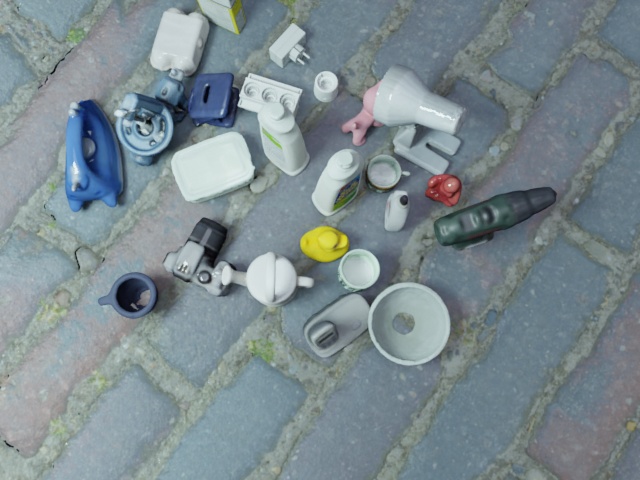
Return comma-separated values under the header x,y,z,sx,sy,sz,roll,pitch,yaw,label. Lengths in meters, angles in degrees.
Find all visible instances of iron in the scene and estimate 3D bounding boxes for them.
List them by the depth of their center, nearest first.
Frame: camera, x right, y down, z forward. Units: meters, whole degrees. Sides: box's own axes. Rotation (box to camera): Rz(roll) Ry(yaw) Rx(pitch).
x,y,z,sx,sy,sz,roll,pitch,yaw,label
-0.491,-0.196,1.189,0.118,0.141,0.258,-8,81,-2,iron

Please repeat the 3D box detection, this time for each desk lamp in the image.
x,y,z,sx,sy,sz,roll,pitch,yaw,label
0.208,-0.248,1.179,0.203,0.213,0.118,29,81,4,desk lamp

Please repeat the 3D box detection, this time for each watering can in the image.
x,y,z,sx,sy,sz,roll,pitch,yaw,label
-0.102,0.079,1.128,0.173,0.194,0.101,-18,81,-4,watering can

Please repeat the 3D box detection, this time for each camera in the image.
x,y,z,sx,sy,sz,roll,pitch,yaw,label
-0.233,0.030,1.180,0.143,0.101,0.137,26,81,3,camera

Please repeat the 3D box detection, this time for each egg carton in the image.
x,y,z,sx,sy,sz,roll,pitch,yaw,label
-0.309,-0.438,1.269,0.107,0.069,0.150,12,81,1,egg carton

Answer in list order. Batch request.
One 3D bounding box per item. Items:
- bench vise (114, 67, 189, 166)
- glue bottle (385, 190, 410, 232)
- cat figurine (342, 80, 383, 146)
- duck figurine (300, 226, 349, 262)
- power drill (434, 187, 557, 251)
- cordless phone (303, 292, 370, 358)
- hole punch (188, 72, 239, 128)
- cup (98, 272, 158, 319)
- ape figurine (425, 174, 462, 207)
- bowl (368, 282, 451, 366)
x,y,z,sx,sy,sz,roll,pitch,yaw,label
-0.354,-0.272,1.165,0.121,0.219,0.207,9,81,0,bench vise
0.161,-0.068,1.169,0.037,0.173,0.078,2,81,-1,glue bottle
0.108,-0.278,1.230,0.067,0.118,0.128,44,82,6,cat figurine
0.011,0.004,1.198,0.104,0.086,0.077,0,81,-1,duck figurine
0.332,-0.040,1.151,0.229,0.208,0.075,-19,81,-4,power drill
0.037,0.164,1.123,0.147,0.185,0.094,-38,83,-7,cordless phone
-0.233,-0.305,1.239,0.101,0.091,0.109,9,81,0,hole punch
-0.380,0.118,1.165,0.118,0.095,0.092,-12,81,-3,cup
0.272,-0.111,1.220,0.076,0.092,0.078,-25,82,-5,ape figurine
0.180,0.173,1.181,0.167,0.075,0.167,0,81,-1,bowl
